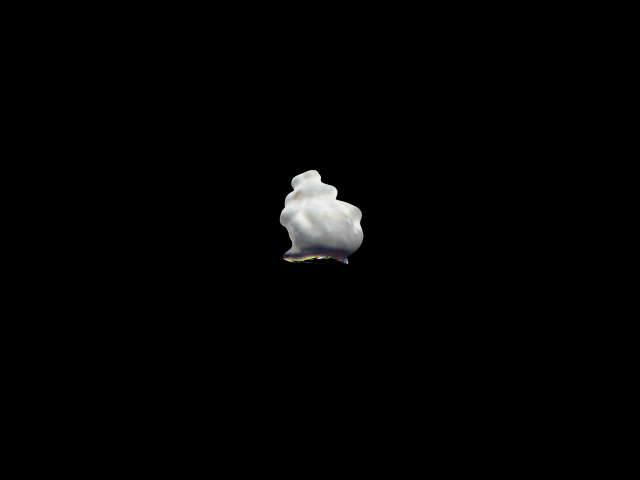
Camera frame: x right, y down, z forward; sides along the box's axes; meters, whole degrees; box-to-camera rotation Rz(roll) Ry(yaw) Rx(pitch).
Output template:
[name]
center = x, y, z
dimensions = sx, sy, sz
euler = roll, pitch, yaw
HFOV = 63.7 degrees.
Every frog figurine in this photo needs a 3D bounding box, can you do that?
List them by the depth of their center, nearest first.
[frog figurine]
center = 0.003, -0.043, 0.850
dimensions = 0.137, 0.161, 0.121
euler = 1, -10, -4
